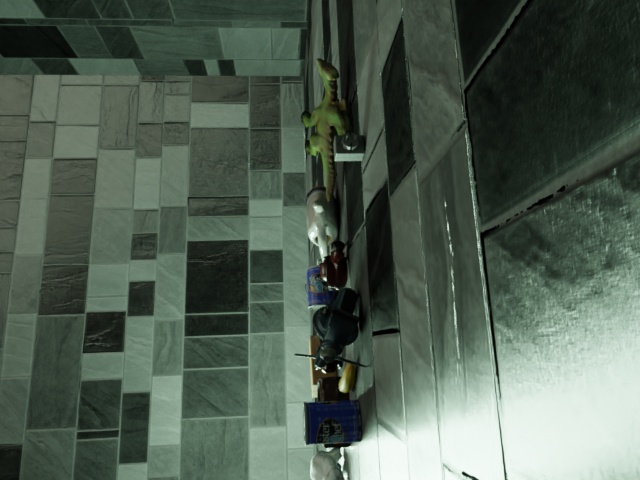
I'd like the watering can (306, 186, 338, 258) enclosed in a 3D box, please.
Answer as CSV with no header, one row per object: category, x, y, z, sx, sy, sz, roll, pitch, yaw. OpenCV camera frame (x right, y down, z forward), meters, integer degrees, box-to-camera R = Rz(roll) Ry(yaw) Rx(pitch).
watering can,0.005,-0.084,1.674,0.339,0.104,0.230,83,-177,-55

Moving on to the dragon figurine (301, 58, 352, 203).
dragon figurine,0.034,-0.298,1.448,0.244,0.122,0.407,-150,50,-76

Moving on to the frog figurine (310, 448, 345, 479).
frog figurine,0.023,0.757,1.644,0.162,0.123,0.135,-68,-1,-72
